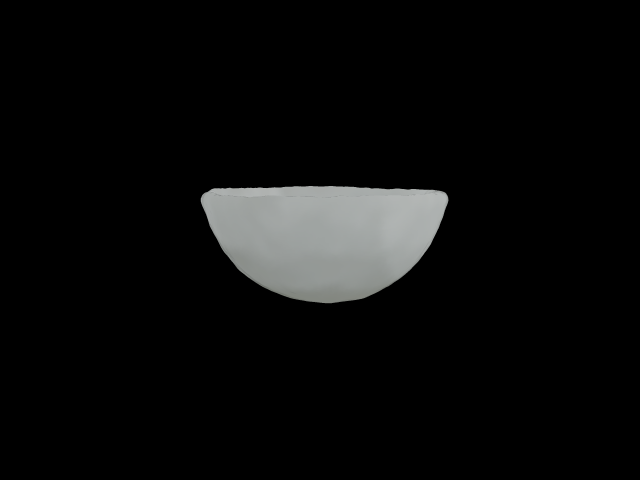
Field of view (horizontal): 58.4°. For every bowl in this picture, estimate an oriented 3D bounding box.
[{"bbox_3d":[0.004,0.001,0.400,0.167,0.075,0.167,0,7,0],"label":"bowl"}]
